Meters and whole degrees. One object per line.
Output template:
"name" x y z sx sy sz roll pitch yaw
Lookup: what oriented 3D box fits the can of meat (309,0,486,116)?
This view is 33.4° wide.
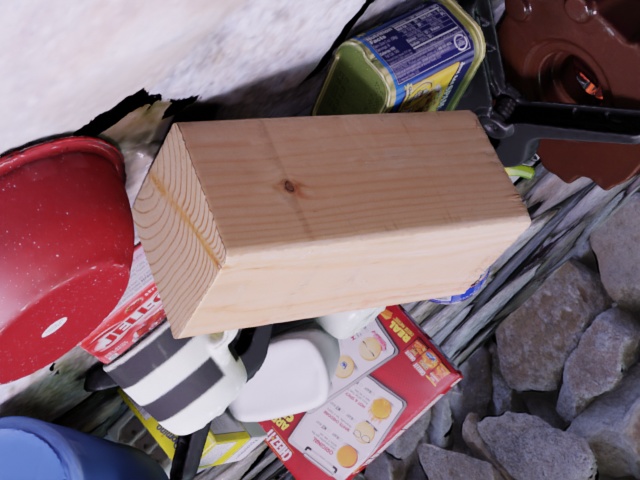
"can of meat" 0.048 -0.100 0.693 0.083 0.057 0.102 -31 162 -31

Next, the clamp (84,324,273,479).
"clamp" -0.092 0.109 0.850 0.171 0.120 0.039 -37 -156 -25

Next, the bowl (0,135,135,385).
"bowl" -0.149 0.023 0.538 0.162 0.055 0.162 -38 166 -12

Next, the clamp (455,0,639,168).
"clamp" 0.150 -0.097 0.822 0.036 0.164 0.210 -56 180 -20

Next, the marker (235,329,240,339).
"marker" -0.038 0.046 0.970 0.121 0.020 0.020 -48 165 20

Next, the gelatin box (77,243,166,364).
"gelatin box" -0.123 0.039 0.701 0.089 0.030 0.073 -40 166 -8

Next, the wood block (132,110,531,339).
"wood block" 0.008 -0.014 0.632 0.205 0.091 0.090 -6 150 -32

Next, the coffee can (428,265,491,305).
"coffee can" 0.137 0.008 1.154 0.103 0.103 0.140 -41 166 -5

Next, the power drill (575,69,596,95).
"power drill" 0.268 -0.169 1.077 0.184 0.057 0.188 -40 169 -22

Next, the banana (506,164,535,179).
"banana" 0.115 -0.033 0.993 0.037 0.069 0.198 -59 -170 -32

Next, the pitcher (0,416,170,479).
"pitcher" -0.187 0.206 0.811 0.149 0.145 0.243 -37 162 -7

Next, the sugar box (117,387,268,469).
"sugar box" -0.110 0.157 0.957 0.048 0.093 0.176 -41 165 1

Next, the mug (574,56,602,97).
"mug" 0.250 -0.188 0.919 0.117 0.081 0.093 -31 162 -37

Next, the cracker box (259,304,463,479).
"cracker box" 0.030 0.164 1.207 0.214 0.164 0.072 -43 164 4

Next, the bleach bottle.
"bleach bottle" -0.019 0.113 1.059 0.103 0.068 0.250 -16 -178 13
